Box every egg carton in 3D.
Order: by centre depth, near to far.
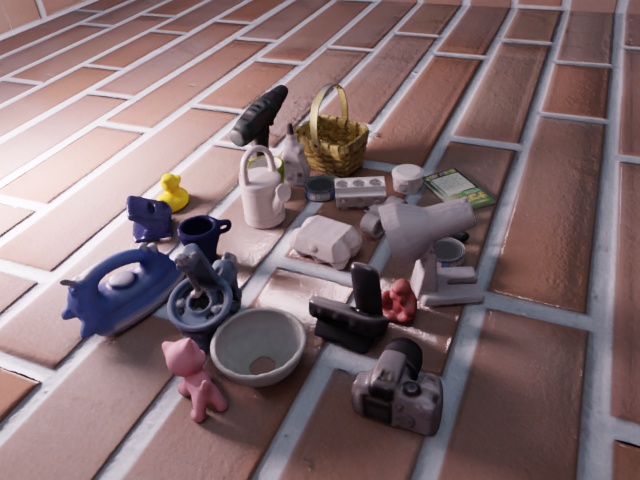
[{"bbox_3d":[0.012,0.004,1.255,0.149,0.069,0.107,19,43,27],"label":"egg carton"}]

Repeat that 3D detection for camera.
[{"bbox_3d":[0.136,0.222,0.929,0.142,0.101,0.137,12,40,21],"label":"camera"}]

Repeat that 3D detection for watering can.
[{"bbox_3d":[-0.132,-0.129,1.341,0.172,0.194,0.101,14,41,22],"label":"watering can"}]

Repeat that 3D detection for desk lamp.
[{"bbox_3d":[0.214,0.017,1.099,0.203,0.214,0.118,-5,37,0],"label":"desk lamp"}]

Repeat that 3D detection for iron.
[{"bbox_3d":[-0.387,0.076,1.139,0.118,0.142,0.259,27,47,34],"label":"iron"}]

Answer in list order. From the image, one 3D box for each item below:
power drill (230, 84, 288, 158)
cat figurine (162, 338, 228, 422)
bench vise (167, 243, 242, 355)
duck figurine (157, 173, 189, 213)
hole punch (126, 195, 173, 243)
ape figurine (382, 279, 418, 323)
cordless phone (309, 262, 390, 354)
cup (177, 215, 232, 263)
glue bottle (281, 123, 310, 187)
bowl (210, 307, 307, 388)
[{"bbox_3d":[-0.148,-0.281,1.531,0.075,0.209,0.230,17,42,26],"label":"power drill"},{"bbox_3d":[-0.212,0.218,0.954,0.067,0.118,0.127,-25,42,-25],"label":"cat figurine"},{"bbox_3d":[-0.220,0.076,1.057,0.121,0.220,0.207,-4,37,0],"label":"bench vise"},{"bbox_3d":[-0.380,-0.125,1.449,0.077,0.086,0.105,10,39,18],"label":"duck figurine"},{"bbox_3d":[-0.403,-0.059,1.360,0.101,0.091,0.108,-12,38,-11],"label":"hole punch"},{"bbox_3d":[0.151,0.111,1.082,0.076,0.092,0.077,-21,40,-20],"label":"ape figurine"},{"bbox_3d":[0.050,0.100,1.029,0.147,0.185,0.094,13,40,22],"label":"cordless phone"},{"bbox_3d":[-0.247,0.002,1.261,0.118,0.095,0.091,-17,39,-16],"label":"cup"},{"bbox_3d":[-0.069,-0.220,1.473,0.078,0.173,0.037,8,39,16],"label":"glue bottle"},{"bbox_3d":[-0.104,0.199,1.004,0.167,0.075,0.167,-3,37,2],"label":"bowl"}]
